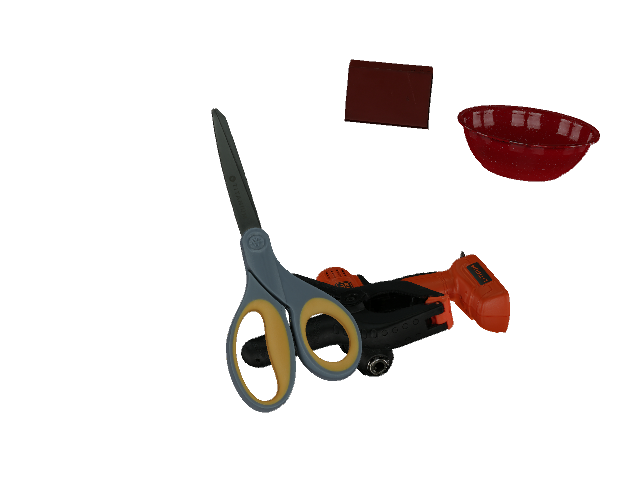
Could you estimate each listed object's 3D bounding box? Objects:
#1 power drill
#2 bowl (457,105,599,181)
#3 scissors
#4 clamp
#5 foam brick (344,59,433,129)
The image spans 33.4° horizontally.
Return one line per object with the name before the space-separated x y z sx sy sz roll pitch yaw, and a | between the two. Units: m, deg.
power drill | 0.099 0.074 1.122 0.187 0.057 0.184 -7 29 -13
bowl | 0.234 -0.108 1.223 0.162 0.055 0.162 5 23 -2
scissors | -0.023 0.010 0.694 0.096 0.202 0.016 1 -15 -11
clamp | 0.019 0.067 0.878 0.172 0.039 0.120 -1 36 28
foam brick | 0.062 -0.133 0.970 0.078 0.051 0.053 6 17 4
